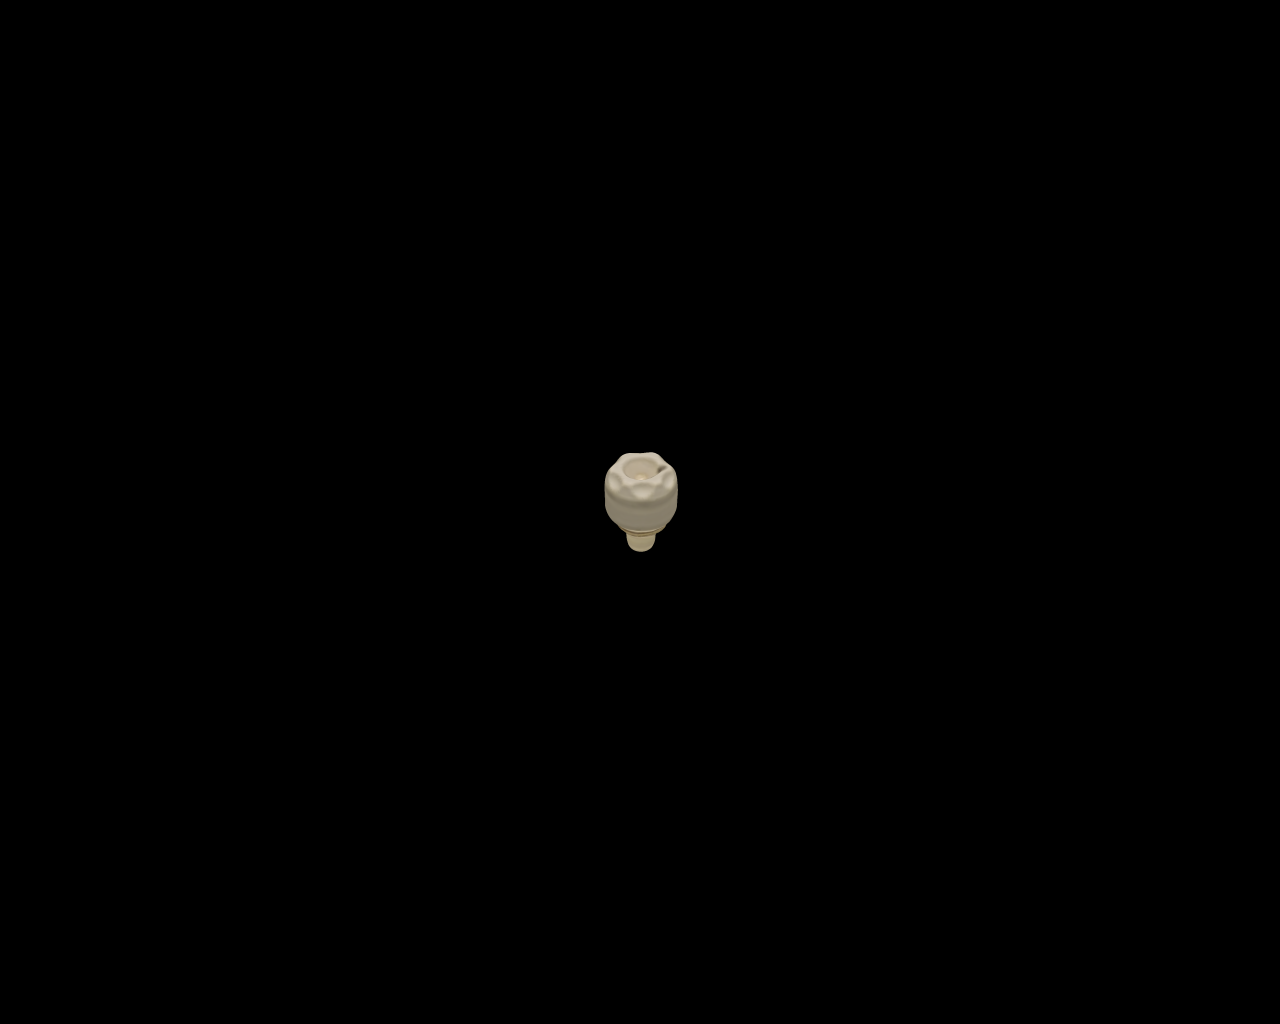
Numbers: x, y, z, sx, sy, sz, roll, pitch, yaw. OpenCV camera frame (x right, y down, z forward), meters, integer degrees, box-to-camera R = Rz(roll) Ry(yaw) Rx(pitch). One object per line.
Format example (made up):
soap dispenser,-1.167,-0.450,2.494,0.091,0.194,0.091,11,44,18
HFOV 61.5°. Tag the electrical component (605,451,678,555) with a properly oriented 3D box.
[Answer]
electrical component,0.001,-0.003,0.650,0.043,0.062,0.043,0,38,0
